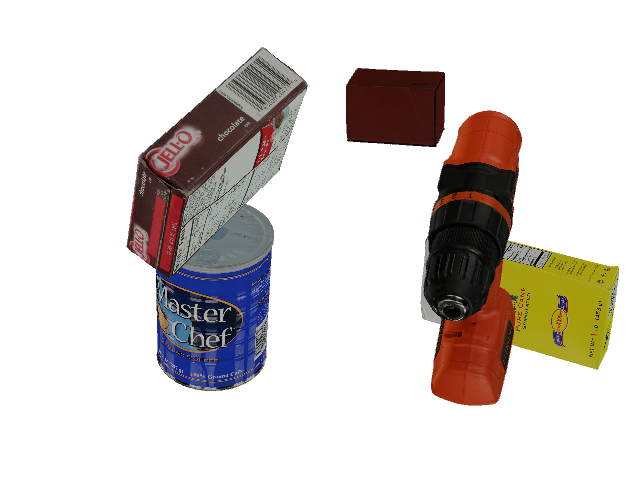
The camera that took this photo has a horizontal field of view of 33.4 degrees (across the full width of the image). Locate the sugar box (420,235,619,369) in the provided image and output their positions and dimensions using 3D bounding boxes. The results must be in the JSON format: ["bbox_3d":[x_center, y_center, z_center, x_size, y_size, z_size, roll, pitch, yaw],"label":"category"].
[{"bbox_3d":[0.182,0.051,0.993,0.176,0.093,0.048,13,33,21],"label":"sugar box"}]

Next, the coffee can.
[{"bbox_3d":[-0.096,0.048,0.950,0.103,0.140,0.103,3,36,-2],"label":"coffee can"}]

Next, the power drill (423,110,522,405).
[{"bbox_3d":[0.107,0.030,0.748,0.057,0.188,0.184,9,45,14],"label":"power drill"}]

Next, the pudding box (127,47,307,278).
[{"bbox_3d":[-0.060,-0.043,0.610,0.113,0.039,0.090,-45,-11,-33],"label":"pudding box"}]

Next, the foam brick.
[{"bbox_3d":[0.064,-0.113,0.902,0.078,0.051,0.053,5,26,14],"label":"foam brick"}]
